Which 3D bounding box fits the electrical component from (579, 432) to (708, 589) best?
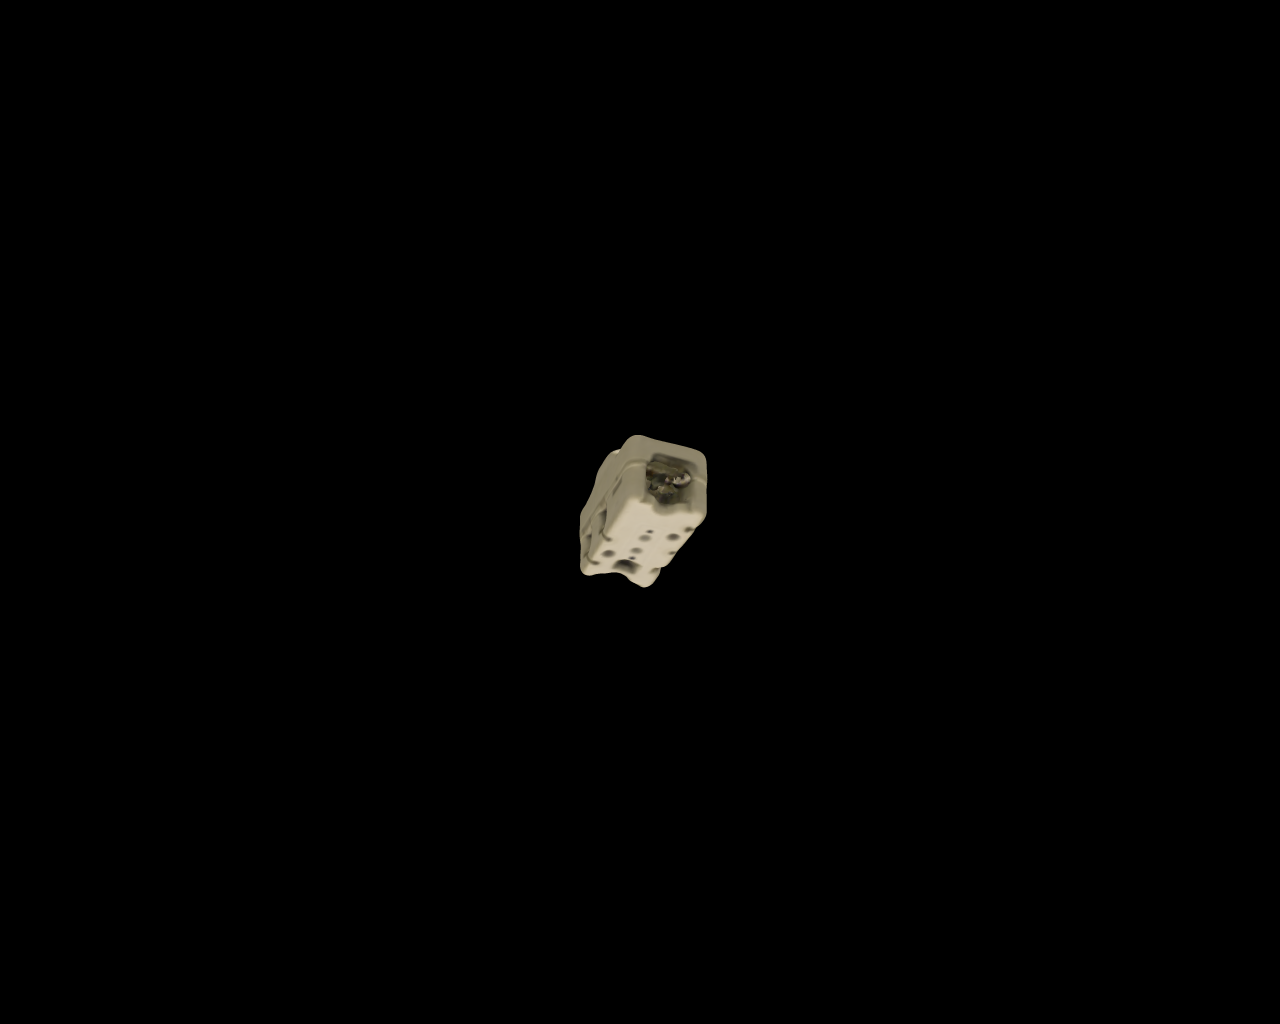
[{"bbox_3d":[0.001,-0.003,0.650,0.050,0.056,0.089,13,-38,-18],"label":"electrical component"}]
